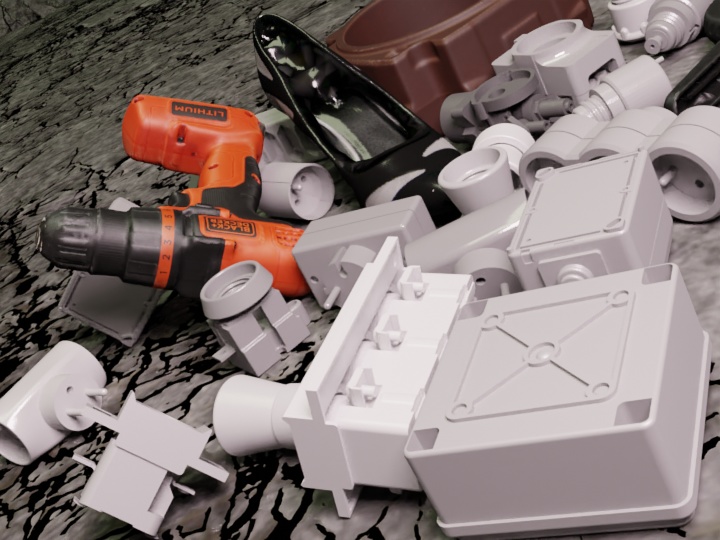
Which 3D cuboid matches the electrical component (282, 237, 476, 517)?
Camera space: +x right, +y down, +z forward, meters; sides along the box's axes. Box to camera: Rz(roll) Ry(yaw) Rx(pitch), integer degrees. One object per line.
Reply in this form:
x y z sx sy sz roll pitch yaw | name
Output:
0.017 0.050 0.527 0.063 0.078 0.121 2 36 21 | electrical component

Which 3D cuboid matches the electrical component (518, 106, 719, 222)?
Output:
0.166 -0.070 0.624 0.138 0.052 0.074 5 41 49 | electrical component

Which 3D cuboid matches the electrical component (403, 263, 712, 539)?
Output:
0.088 0.056 0.461 0.109 0.056 0.108 -13 29 30 | electrical component

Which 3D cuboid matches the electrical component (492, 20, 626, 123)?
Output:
0.145 -0.144 0.780 0.050 0.055 0.089 -38 27 -19 | electrical component

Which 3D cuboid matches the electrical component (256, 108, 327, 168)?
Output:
-0.058 -0.129 0.966 0.083 0.047 0.075 -15 28 27 | electrical component

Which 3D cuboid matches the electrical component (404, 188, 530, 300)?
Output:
0.069 0.000 0.601 0.077 0.043 0.079 -26 36 17 | electrical component

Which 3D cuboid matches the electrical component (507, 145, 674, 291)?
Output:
0.119 -0.009 0.546 0.062 0.061 0.096 -12 30 30 | electrical component

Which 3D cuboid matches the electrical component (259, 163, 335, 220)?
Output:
-0.061 -0.063 0.851 0.043 0.043 0.081 -42 28 -27 | electrical component

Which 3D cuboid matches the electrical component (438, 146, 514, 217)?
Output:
0.078 -0.041 0.654 0.045 0.055 0.045 -23 26 12 | electrical component

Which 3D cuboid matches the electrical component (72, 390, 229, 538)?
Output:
-0.113 0.101 0.562 0.063 0.081 0.042 -64 9 -9 | electrical component

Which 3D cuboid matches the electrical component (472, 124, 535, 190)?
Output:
0.092 -0.065 0.698 0.045 0.045 0.055 -16 28 25 | electrical component

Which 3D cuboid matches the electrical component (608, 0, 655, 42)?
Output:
0.212 -0.211 0.831 0.048 0.062 0.048 -23 26 12 | electrical component

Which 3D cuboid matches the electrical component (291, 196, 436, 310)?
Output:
0.000 0.000 0.665 0.083 0.047 0.075 -12 29 30 | electrical component

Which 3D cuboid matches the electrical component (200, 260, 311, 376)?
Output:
-0.069 0.028 0.672 0.066 0.055 0.048 -39 27 -22 | electrical component

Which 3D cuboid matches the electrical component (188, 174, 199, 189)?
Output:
-0.119 -0.064 0.894 0.048 0.066 0.055 -15 48 24 | electrical component

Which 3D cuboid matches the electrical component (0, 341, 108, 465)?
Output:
-0.197 0.087 0.706 0.079 0.043 0.077 -6 33 40 | electrical component

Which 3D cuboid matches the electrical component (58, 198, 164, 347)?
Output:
-0.174 0.004 0.788 0.096 0.062 0.061 -56 11 29 | electrical component

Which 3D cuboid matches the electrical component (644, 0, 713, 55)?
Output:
0.229 -0.182 0.784 0.040 0.040 0.078 0 37 45 | electrical component

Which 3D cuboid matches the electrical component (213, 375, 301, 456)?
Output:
-0.039 0.077 0.570 0.065 0.044 0.044 -4 34 33 | electrical component

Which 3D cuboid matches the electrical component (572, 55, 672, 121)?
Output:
0.169 -0.109 0.708 0.078 0.040 0.040 -29 25 -2 | electrical component
